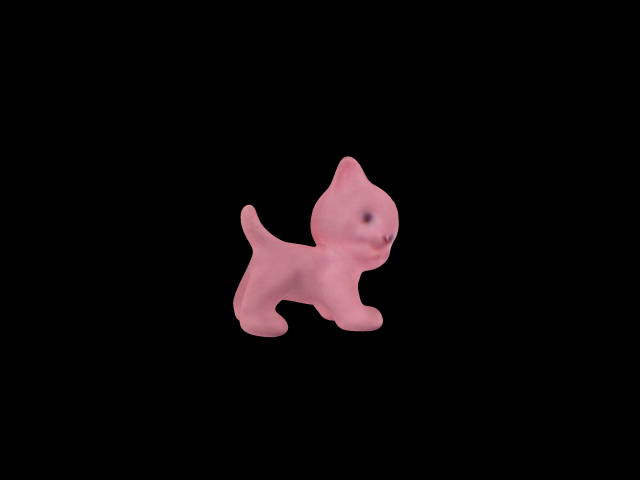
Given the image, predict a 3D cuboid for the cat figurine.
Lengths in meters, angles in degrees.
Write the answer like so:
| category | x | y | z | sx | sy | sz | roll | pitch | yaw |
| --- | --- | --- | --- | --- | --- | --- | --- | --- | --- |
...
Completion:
| category | x | y | z | sx | sy | sz | roll | pitch | yaw |
| --- | --- | --- | --- | --- | --- | --- | --- | --- | --- |
| cat figurine | 0.004 | 0.001 | 0.400 | 0.128 | 0.118 | 0.067 | -1 | 2 | -19 |
